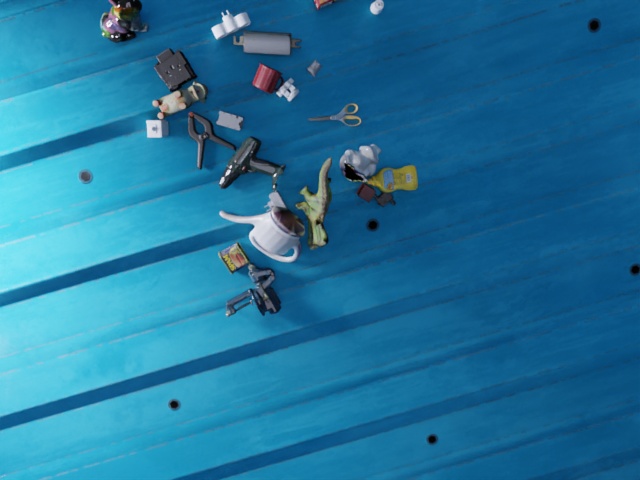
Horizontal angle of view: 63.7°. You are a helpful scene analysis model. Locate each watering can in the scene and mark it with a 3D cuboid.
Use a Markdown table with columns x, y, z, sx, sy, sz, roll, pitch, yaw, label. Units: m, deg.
| x | y | z | sx | sy | sz | roll | pitch | yaw | label |
| --- | --- | --- | --- | --- | --- | --- | --- | --- | --- |
| -0.202 | -0.047 | 1.955 | 0.346 | 0.106 | 0.220 | 38 | 127 | -10 | watering can |

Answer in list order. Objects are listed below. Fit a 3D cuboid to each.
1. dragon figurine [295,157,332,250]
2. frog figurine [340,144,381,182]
| x | y | z | sx | sy | sz | roll | pitch | yaw | label |
| --- | --- | --- | --- | --- | --- | --- | --- | --- | --- |
| 0.006 | -0.095 | 1.878 | 0.122 | 0.402 | 0.247 | -6 | 64 | -16 | dragon figurine |
| 0.154 | -0.301 | 1.955 | 0.137 | 0.120 | 0.162 | 30 | 63 | -1 | frog figurine |
